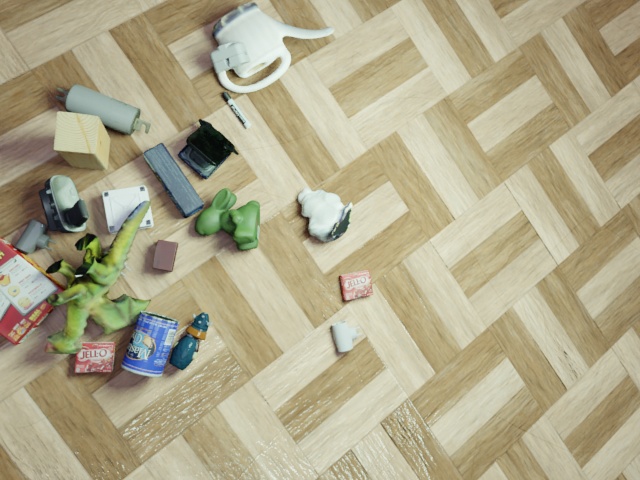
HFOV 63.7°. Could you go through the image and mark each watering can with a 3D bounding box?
[{"bbox_3d":[-0.153,-0.564,1.440,0.347,0.223,0.104,-33,6,4],"label":"watering can"}]

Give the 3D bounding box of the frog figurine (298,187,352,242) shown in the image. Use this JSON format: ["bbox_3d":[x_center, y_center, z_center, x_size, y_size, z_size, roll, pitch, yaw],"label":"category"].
[{"bbox_3d":[0.004,-0.074,1.466,0.160,0.138,0.121,25,-4,24],"label":"frog figurine"}]

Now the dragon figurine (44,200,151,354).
[{"bbox_3d":[-0.517,0.114,1.271,0.123,0.237,0.415,25,62,42],"label":"dragon figurine"}]
